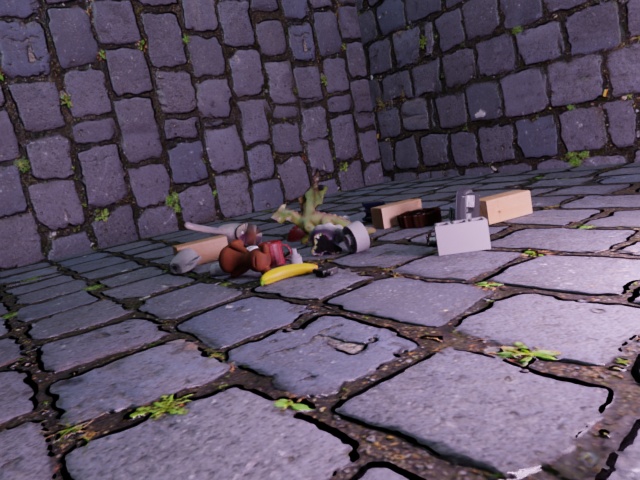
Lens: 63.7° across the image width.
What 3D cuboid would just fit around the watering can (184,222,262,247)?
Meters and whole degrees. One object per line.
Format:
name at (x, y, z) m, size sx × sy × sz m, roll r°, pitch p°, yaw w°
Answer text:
watering can at (-0.402, -0.028, 2.261) m, size 0.224 × 0.105 × 0.345 m, roll -2°, pitch -12°, yaw 39°

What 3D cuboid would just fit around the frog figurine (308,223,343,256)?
frog figurine at (0.028, -0.015, 1.876) m, size 0.136 × 0.121 × 0.162 m, roll -27°, pitch 15°, yaw 19°

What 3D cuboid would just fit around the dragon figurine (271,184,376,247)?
dragon figurine at (0.006, -0.104, 2.075) m, size 0.409 × 0.242 × 0.122 m, roll -11°, pitch 2°, yaw 8°
